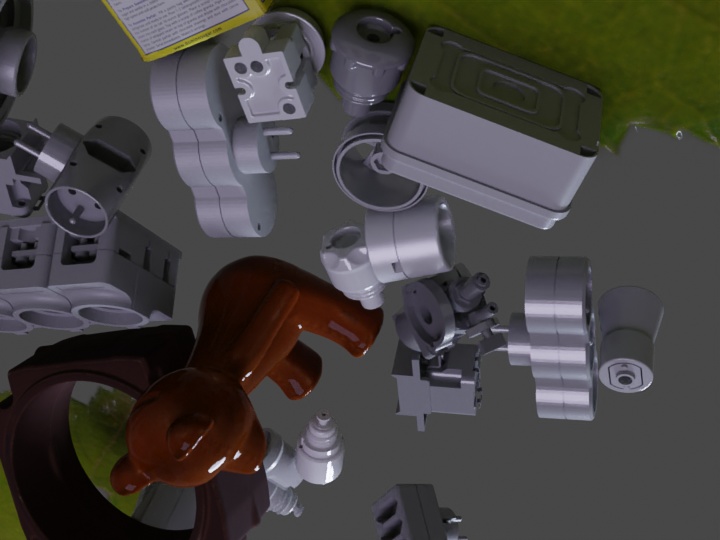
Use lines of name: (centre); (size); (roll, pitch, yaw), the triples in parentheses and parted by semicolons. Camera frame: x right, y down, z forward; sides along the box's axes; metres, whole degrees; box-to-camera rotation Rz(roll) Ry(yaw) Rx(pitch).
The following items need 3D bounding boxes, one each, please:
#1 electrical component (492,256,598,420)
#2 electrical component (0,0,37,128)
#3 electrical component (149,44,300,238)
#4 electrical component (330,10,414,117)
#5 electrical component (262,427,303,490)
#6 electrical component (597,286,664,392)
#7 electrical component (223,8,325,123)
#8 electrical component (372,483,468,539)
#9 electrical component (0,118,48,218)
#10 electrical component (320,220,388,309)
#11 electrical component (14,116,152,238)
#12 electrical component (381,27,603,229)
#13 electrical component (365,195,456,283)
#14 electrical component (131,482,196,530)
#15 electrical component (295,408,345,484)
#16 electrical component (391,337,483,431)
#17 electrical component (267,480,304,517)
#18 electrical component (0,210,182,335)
electrical component: (0.123, 0.048, 0.742); (0.074, 0.052, 0.138); (1, 133, 17)
electrical component: (-0.230, -0.131, 0.647); (0.060, 0.108, 0.108); (15, 136, -5)
electrical component: (-0.075, -0.079, 0.682); (0.074, 0.052, 0.138); (0, 133, 18)
electrical component: (0.003, -0.117, 0.628); (0.048, 0.048, 0.062); (18, 142, 1)
electrical component: (-0.073, 0.164, 0.928); (0.040, 0.040, 0.046); (-28, 125, 36)
electrical component: (0.178, 0.048, 0.714); (0.044, 0.065, 0.044); (9, 137, 9)
electrical component: (-0.048, -0.122, 0.630); (0.048, 0.055, 0.066); (-3, 132, 20)
electrical component: (0.059, 0.224, 0.930); (0.077, 0.065, 0.047); (7, 142, -30)
electrical component: (-0.250, -0.073, 0.754); (0.081, 0.042, 0.063); (10, 139, 9)
electrical component: (0.000, 0.000, 0.742); (0.043, 0.043, 0.062); (-5, 133, 22)
electrical component: (-0.188, -0.071, 0.709); (0.079, 0.077, 0.043); (30, 135, -11)
electrical component: (0.075, -0.081, 0.615); (0.113, 0.078, 0.057); (21, 133, -2)
electrical component: (0.034, -0.021, 0.703); (0.047, 0.055, 0.055); (-7, 130, 19)
electrical component: (-0.180, 0.230, 0.984); (0.061, 0.096, 0.061); (31, 134, -8)
electrical component: (-0.032, 0.144, 0.893); (0.040, 0.040, 0.078); (13, 135, 6)
electrical component: (0.059, 0.080, 0.802); (0.064, 0.042, 0.081); (2, 134, 11)
electrical component: (-0.084, 0.196, 0.960); (0.078, 0.040, 0.040); (37, 133, -18)
electrical component: (-0.219, 0.007, 0.781); (0.150, 0.061, 0.089); (-4, 160, 21)
